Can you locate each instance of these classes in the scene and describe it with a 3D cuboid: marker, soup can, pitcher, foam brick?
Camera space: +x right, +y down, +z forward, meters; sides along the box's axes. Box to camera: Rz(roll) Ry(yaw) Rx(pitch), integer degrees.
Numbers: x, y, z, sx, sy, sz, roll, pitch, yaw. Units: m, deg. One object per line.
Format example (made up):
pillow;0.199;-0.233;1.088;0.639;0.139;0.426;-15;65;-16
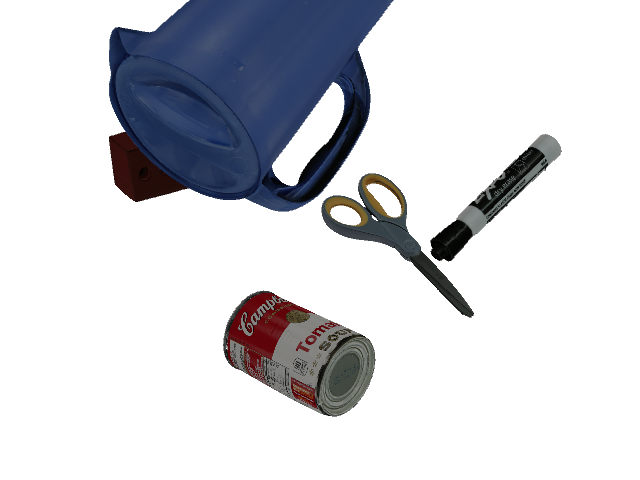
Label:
marker;0.116;-0.028;0.713;0.121;0.020;0.020;-42;17;-20
soup can;-0.017;0.088;0.831;0.102;0.068;0.068;22;14;37
pitcher;-0.031;-0.148;0.816;0.145;0.242;0.149;20;-34;28
foam brick;-0.155;-0.077;1.016;0.078;0.053;0.051;-18;31;-23

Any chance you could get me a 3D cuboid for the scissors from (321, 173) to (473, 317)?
scissors;0.066;0.008;1.030;0.096;0.202;0.016;-11;-42;-13
